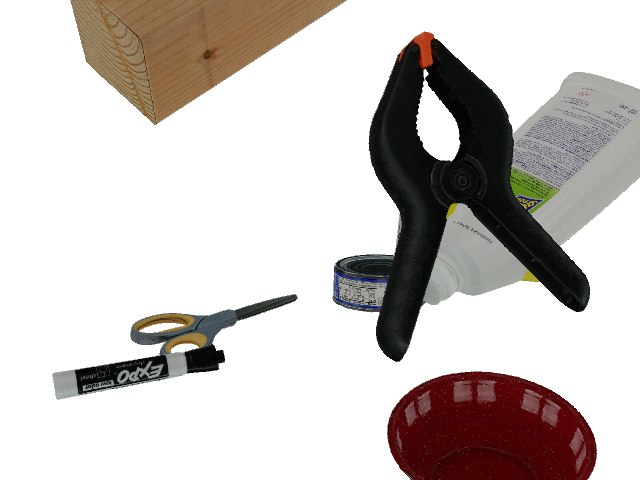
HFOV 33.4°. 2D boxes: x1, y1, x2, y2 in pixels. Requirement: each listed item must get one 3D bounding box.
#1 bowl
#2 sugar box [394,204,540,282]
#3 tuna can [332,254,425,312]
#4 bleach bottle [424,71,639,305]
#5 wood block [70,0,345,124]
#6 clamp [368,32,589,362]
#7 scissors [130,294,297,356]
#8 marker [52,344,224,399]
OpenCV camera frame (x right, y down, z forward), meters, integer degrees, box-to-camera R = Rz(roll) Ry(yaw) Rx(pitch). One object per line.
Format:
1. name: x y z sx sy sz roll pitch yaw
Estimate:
1. bowl: 0.133 0.174 0.844 0.162 0.055 0.162 0 32 0
2. sugar box: 0.179 -0.005 1.249 0.176 0.093 0.048 3 22 -3
3. tuna can: 0.054 0.038 0.977 0.086 0.034 0.086 0 13 0
4. bleach bottle: 0.156 -0.036 0.813 0.250 0.068 0.103 -37 44 -27
5. wood block: -0.071 -0.190 0.785 0.205 0.090 0.091 -37 -26 -22
6. clamp: 0.063 -0.021 0.569 0.120 0.171 0.039 -22 -2 -18
7. scissors: -0.101 0.095 1.149 0.201 0.016 0.096 -6 31 -22
8. marker: -0.128 0.092 0.757 0.121 0.020 0.020 -9 2 -14
